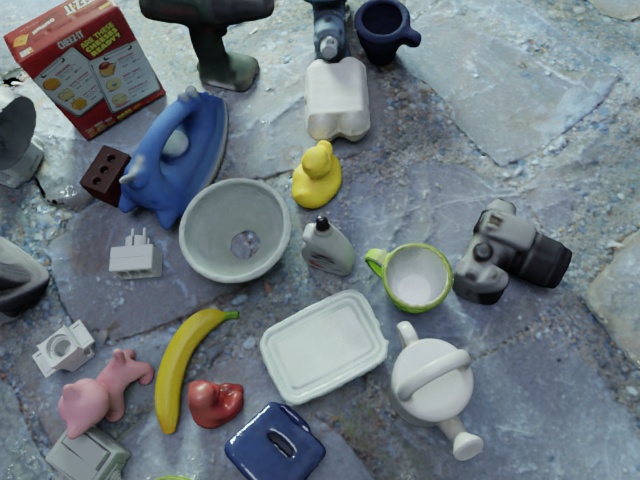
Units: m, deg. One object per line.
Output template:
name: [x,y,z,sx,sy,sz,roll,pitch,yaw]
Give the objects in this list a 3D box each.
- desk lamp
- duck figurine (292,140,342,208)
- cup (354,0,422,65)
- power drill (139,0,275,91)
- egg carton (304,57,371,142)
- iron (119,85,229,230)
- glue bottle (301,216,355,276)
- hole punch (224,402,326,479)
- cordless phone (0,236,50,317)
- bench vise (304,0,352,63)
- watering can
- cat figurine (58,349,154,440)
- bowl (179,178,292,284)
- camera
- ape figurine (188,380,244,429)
desk lamp: [-0.523,-0.167,0.886,0.203,0.214,0.118,17,72,11]
duck figurine: [-0.008,-0.106,0.889,0.077,0.086,0.105,24,73,13]
cup: [0.116,-0.336,0.961,0.117,0.095,0.092,29,74,15]
power drill: [-0.165,-0.336,0.923,0.229,0.208,0.076,15,71,10]
egg carton: [0.027,-0.231,0.942,0.107,0.069,0.150,-5,69,3]
iron: [-0.226,-0.155,0.895,0.118,0.141,0.258,20,72,12]
glue bottle: [0.007,0.003,0.799,0.078,0.173,0.037,14,71,10]
hole punch: [-0.057,0.273,0.747,0.108,0.091,0.101,39,77,17]
cordless phone: [-0.497,0.030,0.824,0.147,0.185,0.094,30,75,15]
bench vise: [0.022,-0.407,0.928,0.121,0.220,0.207,-20,69,-3]
watering can: [0.144,0.181,0.710,0.172,0.194,0.101,41,78,18]
cat figurine: [-0.300,0.204,0.779,0.067,0.118,0.128,30,75,15]
bowl: [-0.122,-0.005,0.866,0.167,0.075,0.167,-2,69,4]
camera: [0.274,0.025,0.808,0.136,0.101,0.143,25,73,13]
ape figurine: [-0.149,0.216,0.775,0.077,0.092,0.076,34,76,16]
